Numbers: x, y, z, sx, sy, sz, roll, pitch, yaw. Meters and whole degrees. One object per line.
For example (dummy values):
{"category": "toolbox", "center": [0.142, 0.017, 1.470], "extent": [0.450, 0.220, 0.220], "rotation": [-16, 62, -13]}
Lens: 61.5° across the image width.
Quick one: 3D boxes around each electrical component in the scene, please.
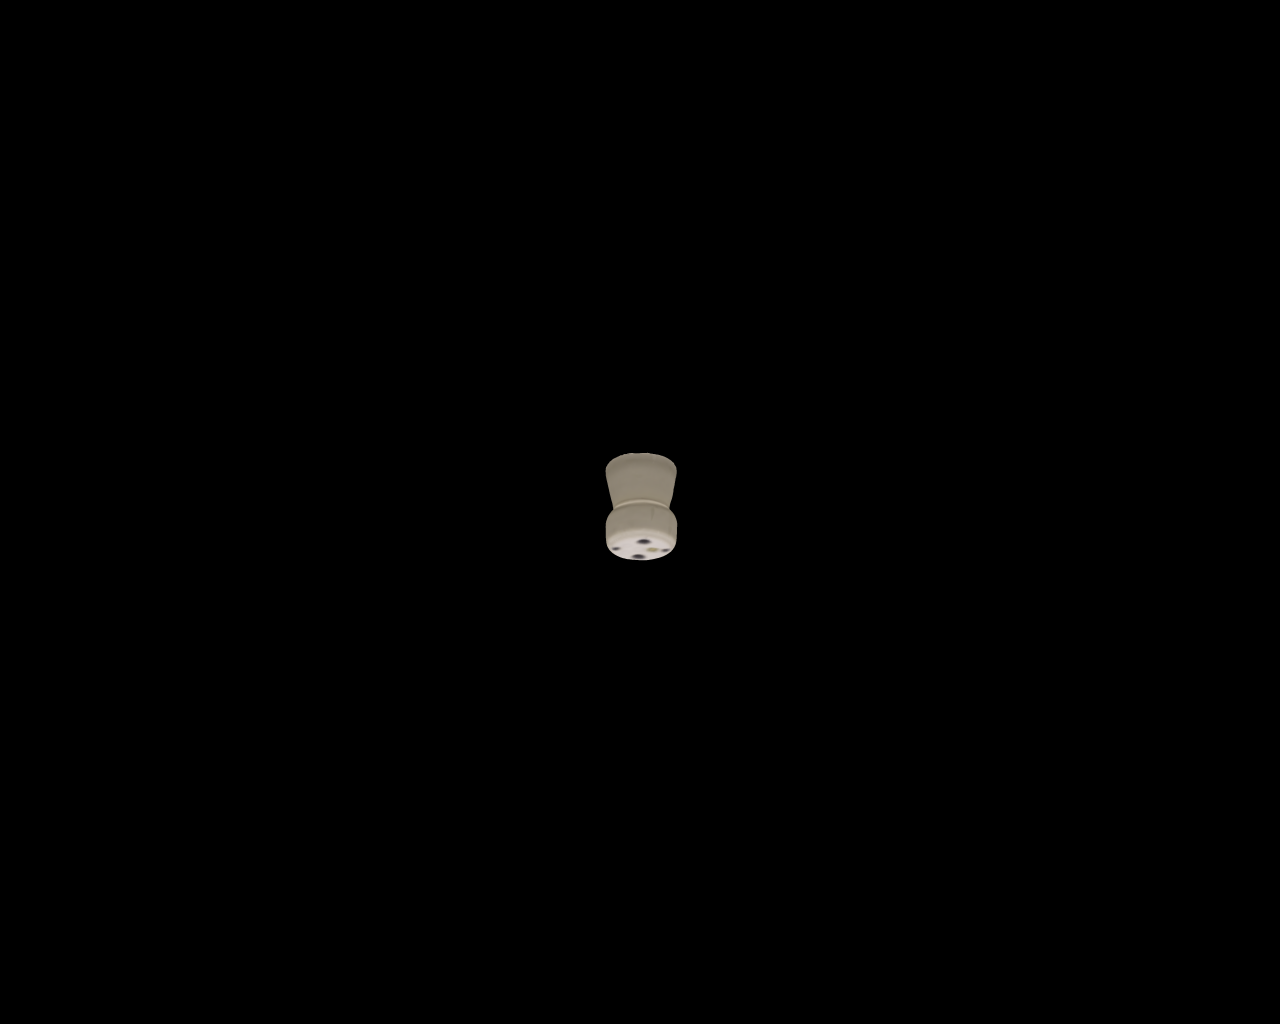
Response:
{"category": "electrical component", "center": [0.001, -0.003, 0.650], "extent": [0.045, 0.055, 0.044], "rotation": [0, -26, 0]}
